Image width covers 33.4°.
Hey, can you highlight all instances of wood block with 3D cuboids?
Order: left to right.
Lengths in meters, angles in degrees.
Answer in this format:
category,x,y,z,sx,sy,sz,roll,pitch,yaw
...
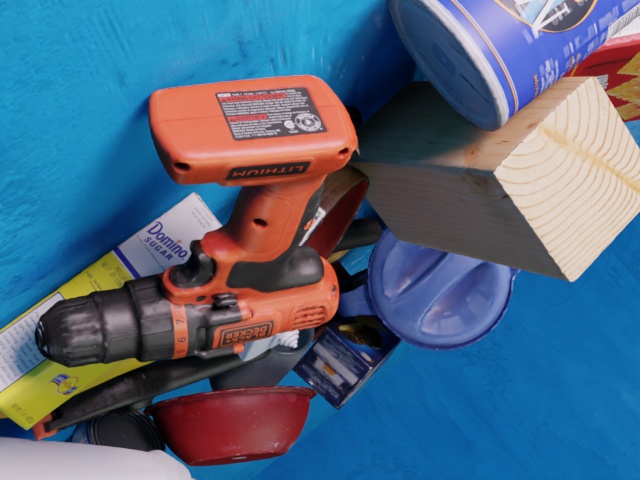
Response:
category,x,y,z,sx,sy,sz,roll,pitch,yaw
wood block,0.108,-0.048,0.712,0.090,0.090,0.206,-44,-158,-14

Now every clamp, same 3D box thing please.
category,x,y,z,sx,sy,sz,roll,pitch,yaw
clamp,-0.161,0.127,0.891,0.165,0.036,0.209,-26,172,42
clamp,-0.006,0.001,0.905,0.120,0.039,0.171,-34,167,-2

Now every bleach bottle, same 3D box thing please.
category,x,y,z,sx,sy,sz,roll,pitch,yaw
bleach bottle,-0.197,0.211,0.866,0.103,0.068,0.250,-47,145,19

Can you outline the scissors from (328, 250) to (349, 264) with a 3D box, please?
category,x,y,z,sx,sy,sz,roll,pitch,yaw
scissors,0.015,-0.008,1.002,0.096,0.016,0.202,-28,164,-35

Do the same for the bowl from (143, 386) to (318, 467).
category,x,y,z,sx,sy,sz,roll,pitch,yaw
bowl,-0.079,0.175,0.981,0.162,0.055,0.162,-7,165,-2

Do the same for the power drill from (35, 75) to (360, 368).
category,x,y,z,sx,sy,sz,roll,pitch,yaw
power drill,-0.064,-0.001,0.589,0.184,0.057,0.188,-10,145,-22

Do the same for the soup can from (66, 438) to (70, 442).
category,x,y,z,sx,sy,sz,roll,pitch,yaw
soup can,-0.195,0.226,1.035,0.068,0.102,0.068,-36,168,-9

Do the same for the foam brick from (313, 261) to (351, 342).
category,x,y,z,sx,sy,sz,roll,pitch,yaw
foam brick,-0.001,0.069,1.152,0.051,0.053,0.078,-26,163,-46

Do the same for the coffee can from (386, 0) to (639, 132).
category,x,y,z,sx,sy,sz,roll,pitch,yaw
coffee can,0.124,-0.146,0.620,0.140,0.103,0.103,-38,168,-4

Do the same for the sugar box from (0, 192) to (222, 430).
category,x,y,z,sx,sy,sz,roll,pitch,yaw
sugar box,-0.137,0.048,0.695,0.176,0.048,0.093,-35,167,-13

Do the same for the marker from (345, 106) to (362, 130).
category,x,y,z,sx,sy,sz,roll,pitch,yaw
marker,-0.003,-0.055,0.774,0.020,0.020,0.121,-28,164,-42

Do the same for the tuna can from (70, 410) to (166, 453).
category,x,y,z,sx,sy,sz,roll,pitch,yaw
tuna can,-0.185,0.191,0.979,0.034,0.086,0.086,-43,167,27

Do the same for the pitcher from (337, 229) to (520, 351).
category,x,y,z,sx,sy,sz,roll,pitch,yaw
pitcher,0.110,0.023,1.081,0.145,0.149,0.242,-64,178,9

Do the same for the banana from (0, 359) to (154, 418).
category,x,y,z,sx,sy,sz,roll,pitch,yaw
banana,-0.160,0.089,0.798,0.070,0.037,0.197,-45,167,25

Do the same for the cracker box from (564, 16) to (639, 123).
category,x,y,z,sx,sy,sz,roll,pitch,yaw
cracker box,0.214,-0.138,0.794,0.213,0.072,0.164,-12,164,-3
